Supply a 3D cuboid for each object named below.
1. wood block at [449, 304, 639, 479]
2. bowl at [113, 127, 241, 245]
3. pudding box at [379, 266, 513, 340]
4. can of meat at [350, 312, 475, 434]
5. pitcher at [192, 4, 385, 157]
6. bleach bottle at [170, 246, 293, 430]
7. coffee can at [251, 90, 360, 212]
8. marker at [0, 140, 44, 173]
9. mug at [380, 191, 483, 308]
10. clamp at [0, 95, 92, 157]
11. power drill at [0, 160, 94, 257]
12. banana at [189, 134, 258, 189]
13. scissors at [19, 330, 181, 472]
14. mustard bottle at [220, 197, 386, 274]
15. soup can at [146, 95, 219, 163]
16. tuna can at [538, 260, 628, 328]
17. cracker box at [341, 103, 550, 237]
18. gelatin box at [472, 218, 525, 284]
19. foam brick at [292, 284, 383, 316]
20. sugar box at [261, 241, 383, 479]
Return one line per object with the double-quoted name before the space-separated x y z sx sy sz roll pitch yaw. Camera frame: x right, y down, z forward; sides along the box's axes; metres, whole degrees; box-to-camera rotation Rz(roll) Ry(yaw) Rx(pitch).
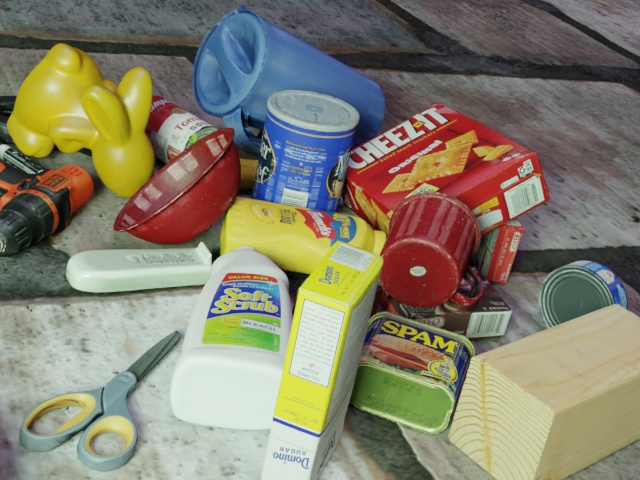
"wood block" 0.220 0.134 0.929 0.205 0.091 0.090 -13 36 -40
"bowl" -0.136 -0.046 1.110 0.055 0.162 0.162 50 19 -19
"pudding box" 0.124 0.064 1.081 0.113 0.039 0.090 1 29 -20
"can of meat" 0.078 0.117 0.941 0.102 0.057 0.083 17 30 11
"pitcher" -0.032 -0.179 1.347 0.242 0.149 0.145 17 17 -43
"bleach bottle" -0.076 0.071 0.960 0.102 0.068 0.251 8 25 -8
"coffee can" -0.020 -0.084 1.196 0.102 0.140 0.103 10 27 -5
"marker" -0.340 -0.089 1.204 0.121 0.020 0.020 30 32 33
"mug" 0.112 0.021 1.037 0.117 0.093 0.081 44 34 -10
"clamp" -0.330 -0.138 1.286 0.209 0.036 0.165 0 31 -23
"power drill" -0.346 -0.049 1.085 0.188 0.057 0.184 19 24 7
"banana" -0.077 -0.084 1.260 0.197 0.070 0.037 6 68 -32
"scissors" -0.150 0.129 0.864 0.096 0.016 0.201 29 31 27
"mustard bottle" -0.007 0.001 1.127 0.191 0.058 0.096 8 26 -9
"soup can" -0.175 -0.126 1.293 0.102 0.068 0.068 31 32 31
"tuna can" 0.269 0.064 1.090 0.086 0.086 0.033 31 31 32
"cracker box" 0.128 -0.069 1.203 0.164 0.072 0.214 -28 30 -11
"gelatin box" 0.195 -0.003 1.204 0.030 0.073 0.089 5 27 -15
"foam brick" 0.015 0.067 1.015 0.051 0.053 0.078 26 29 26
"sugar box" 0.001 0.099 0.809 0.048 0.176 0.093 20 27 11
